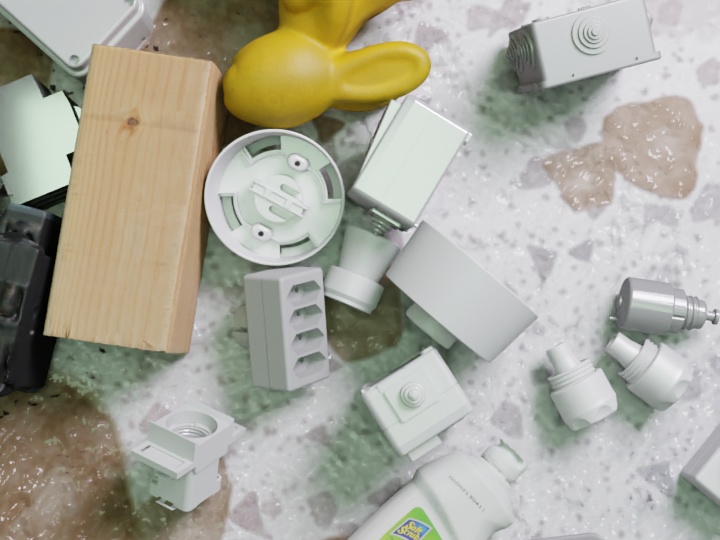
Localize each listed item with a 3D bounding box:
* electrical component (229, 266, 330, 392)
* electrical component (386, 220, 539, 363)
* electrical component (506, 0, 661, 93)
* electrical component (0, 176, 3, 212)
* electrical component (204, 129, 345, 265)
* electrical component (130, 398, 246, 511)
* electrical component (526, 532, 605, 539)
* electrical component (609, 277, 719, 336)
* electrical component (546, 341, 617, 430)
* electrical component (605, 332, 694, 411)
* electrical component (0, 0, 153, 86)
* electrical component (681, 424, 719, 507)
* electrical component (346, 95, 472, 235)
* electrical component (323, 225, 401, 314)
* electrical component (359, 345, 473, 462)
[{"bbox_3d":[-0.068,0.041,0.795,0.076,0.047,0.083,3,101,37],"label":"electrical component"},{"bbox_3d":[0.067,0.021,0.771,0.108,0.108,0.060,40,93,3],"label":"electrical component"},{"bbox_3d":[0.161,-0.165,0.788,0.100,0.099,0.048,-15,98,-1],"label":"electrical component"},{"bbox_3d":[-0.291,-0.057,0.801,0.047,0.065,0.076,14,57,1],"label":"electrical component"},{"bbox_3d":[-0.060,-0.054,0.793,0.099,0.064,0.099,0,97,3],"label":"electrical component"},{"bbox_3d":[-0.124,0.135,0.777,0.042,0.081,0.063,20,114,25],"label":"electrical component"},{"bbox_3d":[0.149,0.252,0.775,0.078,0.057,0.113,-7,85,0],"label":"electrical component"},{"bbox_3d":[0.227,0.029,0.801,0.078,0.040,0.040,9,85,1],"label":"electrical component"},{"bbox_3d":[0.160,0.083,0.795,0.043,0.043,0.062,-28,85,-2],"label":"electrical component"},{"bbox_3d":[0.212,0.071,0.796,0.062,0.043,0.043,37,86,5],"label":"electrical component"},{"bbox_3d":[-0.222,-0.202,0.812,0.113,0.057,0.078,42,87,3],"label":"electrical component"},{"bbox_3d":[0.285,0.134,0.775,0.047,0.075,0.083,40,87,3],"label":"electrical component"},{"bbox_3d":[0.027,-0.072,0.776,0.061,0.062,0.096,31,87,-4],"label":"electrical component"},{"bbox_3d":[0.000,0.000,0.801,0.045,0.045,0.055,22,86,2],"label":"electrical component"},{"bbox_3d":[0.041,0.095,0.768,0.062,0.096,0.061,-32,86,-3],"label":"electrical component"}]
